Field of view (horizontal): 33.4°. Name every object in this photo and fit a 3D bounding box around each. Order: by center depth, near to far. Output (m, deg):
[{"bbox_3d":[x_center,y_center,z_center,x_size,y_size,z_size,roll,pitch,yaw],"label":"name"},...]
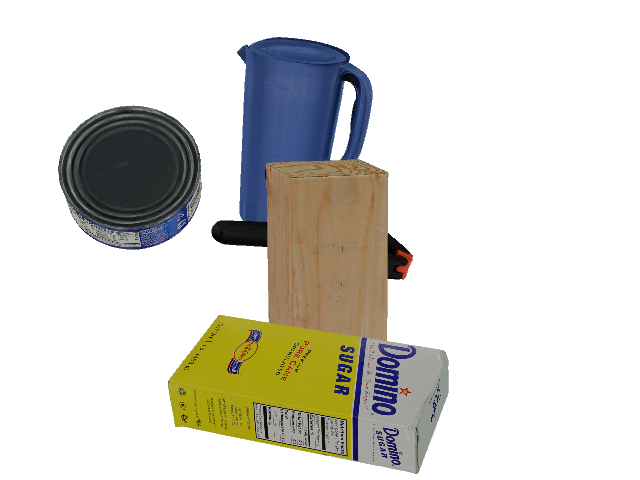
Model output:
[{"bbox_3d":[-0.116,-0.038,0.659,0.086,0.086,0.034,0,-26,-4],"label":"tuna can"},{"bbox_3d":[-0.006,0.102,0.739,0.176,0.048,0.093,5,30,18],"label":"sugar box"},{"bbox_3d":[0.006,0.037,0.950,0.090,0.206,0.091,-3,13,-14],"label":"wood block"},{"bbox_3d":[-0.005,-0.006,1.155,0.210,0.036,0.164,27,36,14],"label":"clamp"},{"bbox_3d":[-0.032,-0.132,1.381,0.144,0.243,0.149,-3,25,-22],"label":"pitcher"}]
